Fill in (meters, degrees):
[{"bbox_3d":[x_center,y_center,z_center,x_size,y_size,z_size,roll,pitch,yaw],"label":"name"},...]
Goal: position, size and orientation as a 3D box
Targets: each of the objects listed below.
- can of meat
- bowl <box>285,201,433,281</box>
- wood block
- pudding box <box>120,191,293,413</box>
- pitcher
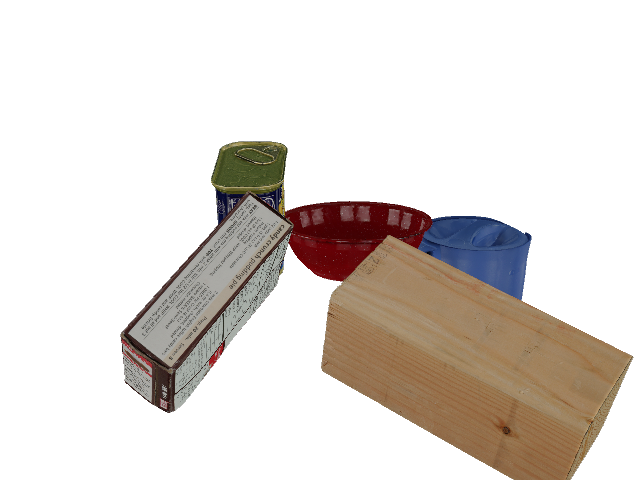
[{"bbox_3d":[-0.056,-0.025,0.881,0.057,0.084,0.102,-1,25,1],"label":"can of meat"},{"bbox_3d":[0.036,0.004,1.106,0.162,0.055,0.162,-1,16,0],"label":"bowl"},{"bbox_3d":[0.112,0.093,0.805,0.206,0.091,0.090,28,47,21],"label":"wood block"},{"bbox_3d":[-0.065,0.037,0.610,0.039,0.113,0.090,34,-24,8],"label":"pudding box"},{"bbox_3d":[0.167,0.100,1.281,0.149,0.243,0.145,6,18,12],"label":"pitcher"}]
